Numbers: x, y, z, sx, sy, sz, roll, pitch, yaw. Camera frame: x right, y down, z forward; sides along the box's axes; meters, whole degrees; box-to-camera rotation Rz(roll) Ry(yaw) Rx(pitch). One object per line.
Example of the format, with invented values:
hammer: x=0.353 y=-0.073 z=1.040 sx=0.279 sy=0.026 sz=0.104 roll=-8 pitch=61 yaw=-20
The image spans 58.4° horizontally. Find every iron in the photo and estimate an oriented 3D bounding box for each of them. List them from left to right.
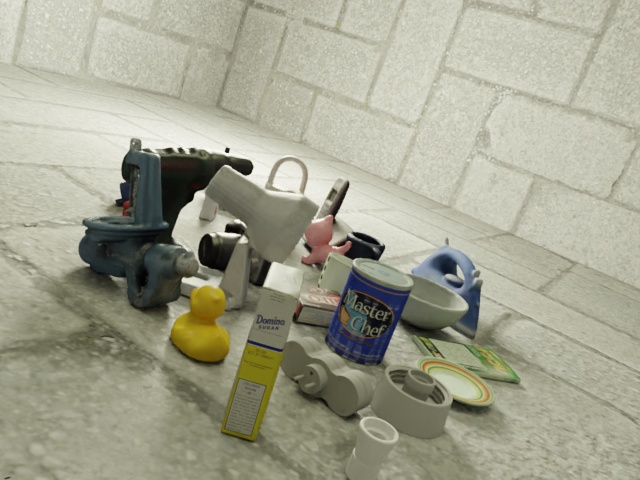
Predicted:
iron: x=0.303 y=0.095 z=1.267 sx=0.119 sy=0.141 sz=0.257 roll=14 pitch=16 yaw=-20

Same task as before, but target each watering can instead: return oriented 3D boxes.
watering can: x=-0.085 y=-0.107 z=1.385 sx=0.101 sy=0.194 sz=0.172 roll=9 pitch=18 yaw=-35

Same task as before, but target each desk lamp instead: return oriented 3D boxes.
desk lamp: x=-0.125 y=0.000 z=0.919 sx=0.203 sy=0.213 sz=0.118 roll=19 pitch=15 yaw=-3

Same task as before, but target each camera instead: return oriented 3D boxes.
camera: x=-0.156 y=0.009 z=1.067 sx=0.137 sy=0.101 sz=0.142 roll=8 pitch=19 yaw=-36

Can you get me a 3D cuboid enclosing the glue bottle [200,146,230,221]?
glue bottle: x=-0.237 y=-0.134 z=1.328 sx=0.037 sy=0.173 sz=0.078 roll=17 pitch=15 yaw=-8

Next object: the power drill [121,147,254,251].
power drill: x=-0.247 y=-0.071 z=1.027 sx=0.230 sy=0.208 sz=0.075 roll=9 pitch=18 yaw=-35

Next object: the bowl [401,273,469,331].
bowl: x=0.205 y=0.132 z=1.141 sx=0.167 sy=0.075 sz=0.167 roll=18 pitch=15 yaw=-5

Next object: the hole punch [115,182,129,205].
hole punch: x=-0.372 y=-0.111 z=1.236 sx=0.101 sy=0.091 sz=0.109 roll=22 pitch=15 yaw=7

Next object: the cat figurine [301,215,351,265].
cat figurine: x=0.012 y=0.005 z=1.264 sx=0.127 sy=0.118 sz=0.067 roll=27 pitch=16 yaw=24

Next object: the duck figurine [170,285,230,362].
duck figurine: x=-0.151 y=0.105 z=0.765 sx=0.078 sy=0.086 sz=0.104 roll=8 pitch=19 yaw=-36

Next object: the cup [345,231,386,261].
cup: x=0.096 y=0.044 z=1.275 sx=0.092 sy=0.095 sz=0.117 roll=12 pitch=17 yaw=-26

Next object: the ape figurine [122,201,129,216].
ape figurine: x=-0.341 y=-0.065 z=1.111 sx=0.078 sy=0.092 sz=0.076 roll=19 pitch=15 yaw=-3

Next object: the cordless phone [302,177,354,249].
cordless phone: x=0.036 y=-0.054 z=1.369 sx=0.094 sy=0.185 sz=0.147 roll=11 pitch=17 yaw=-30

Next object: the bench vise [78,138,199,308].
bench vise: x=-0.248 y=-0.026 z=0.843 sx=0.207 sy=0.220 sz=0.122 roll=22 pitch=15 yaw=8
